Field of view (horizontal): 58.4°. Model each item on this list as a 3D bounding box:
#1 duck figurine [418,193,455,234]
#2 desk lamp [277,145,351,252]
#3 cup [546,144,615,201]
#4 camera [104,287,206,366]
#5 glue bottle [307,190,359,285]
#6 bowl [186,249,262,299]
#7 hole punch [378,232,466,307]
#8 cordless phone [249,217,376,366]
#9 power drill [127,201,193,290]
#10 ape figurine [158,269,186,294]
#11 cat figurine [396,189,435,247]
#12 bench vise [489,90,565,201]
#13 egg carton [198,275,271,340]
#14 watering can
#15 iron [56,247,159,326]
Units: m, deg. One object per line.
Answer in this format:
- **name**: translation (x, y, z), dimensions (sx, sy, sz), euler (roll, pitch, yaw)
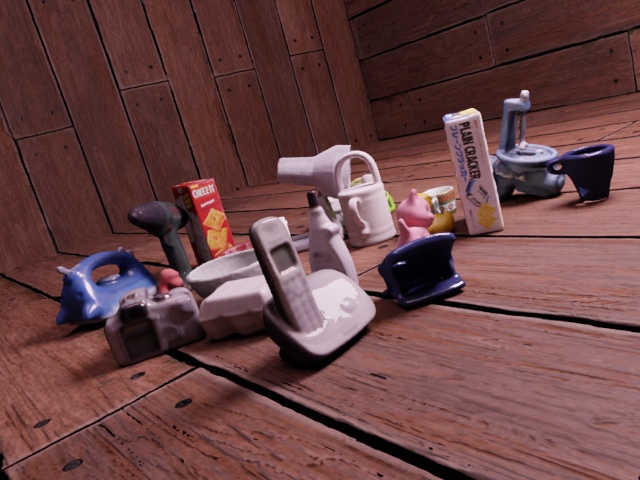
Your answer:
- **duck figurine**: translation (0.207, -0.050, 1.125), dimensions (0.104, 0.086, 0.078), euler (-9, 14, 29)
- **desk lamp**: translation (-0.004, -0.097, 1.302), dimensions (0.203, 0.214, 0.118), euler (-14, 12, 7)
- **cup**: translation (0.483, -0.117, 1.052), dimensions (0.117, 0.095, 0.092), euler (-11, 13, 20)
- **camera**: translation (-0.271, 0.120, 0.934), dimensions (0.143, 0.101, 0.136), euler (-18, 12, -11)
- **glue bottle**: translation (0.009, 0.003, 0.929), dimensions (0.077, 0.173, 0.037), euler (-5, 16, 41)
- **bowl**: translation (-0.155, 0.075, 1.053), dimensions (0.167, 0.075, 0.167), euler (-15, 12, 4)
- **hole punch**: translation (0.137, 0.035, 0.819), dimensions (0.109, 0.091, 0.101), euler (-18, 12, -9)
- **cordless phone**: translation (-0.014, 0.049, 0.724), dimensions (0.093, 0.185, 0.148), euler (-5, 16, 40)
- **power drill**: translation (-0.331, 0.010, 1.249), dimensions (0.075, 0.208, 0.229), euler (-14, 12, 7)
- **ape figurine**: translation (-0.269, 0.097, 1.056), dimensions (0.076, 0.092, 0.078), euler (-12, 13, 19)
- **cat figurine**: translation (0.162, -0.028, 1.005), dimensions (0.067, 0.118, 0.128), euler (-9, 14, 29)
- **bench vise**: translation (0.391, -0.190, 1.198), dimensions (0.206, 0.220, 0.122), euler (-7, 15, 35)
- **egg carton**: translation (-0.108, 0.101, 0.886), dimensions (0.150, 0.069, 0.107), euler (-12, 13, 17)
- **watering can**: translation (0.088, -0.093, 1.210), dimensions (0.101, 0.194, 0.173), euler (-16, 12, 0)
- **iron**: translation (-0.446, 0.085, 1.222), dimensions (0.118, 0.141, 0.259), euler (-10, 13, 26)
